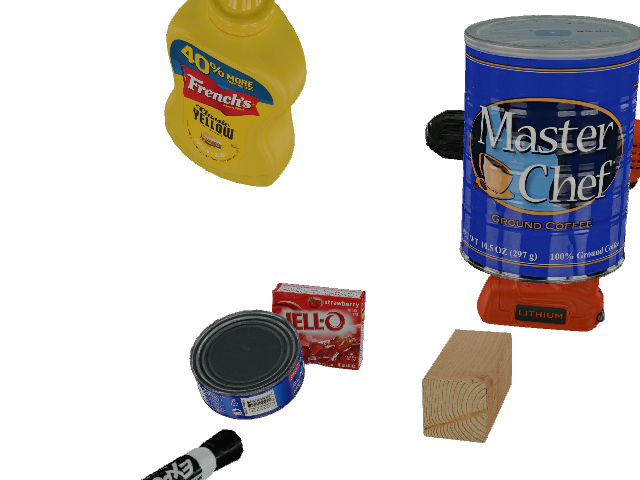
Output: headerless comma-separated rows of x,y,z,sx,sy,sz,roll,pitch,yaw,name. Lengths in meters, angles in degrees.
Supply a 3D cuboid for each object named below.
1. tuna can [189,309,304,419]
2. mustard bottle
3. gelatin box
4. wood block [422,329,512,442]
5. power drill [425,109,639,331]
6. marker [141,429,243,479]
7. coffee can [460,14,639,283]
-0.055,0.096,0.822,0.086,0.034,0.086,-6,42,5,tuna can
-0.057,-0.114,0.716,0.096,0.058,0.192,31,-28,8,mustard bottle
-0.003,0.083,1.028,0.089,0.073,0.030,5,15,9,gelatin box
0.217,0.207,1.554,0.091,0.090,0.205,3,16,19,wood block
0.174,-0.019,0.882,0.184,0.188,0.057,5,29,8,power drill
-0.079,0.125,0.549,0.020,0.020,0.120,0,13,32,marker
0.137,-0.058,0.646,0.103,0.140,0.103,-1,21,0,coffee can
